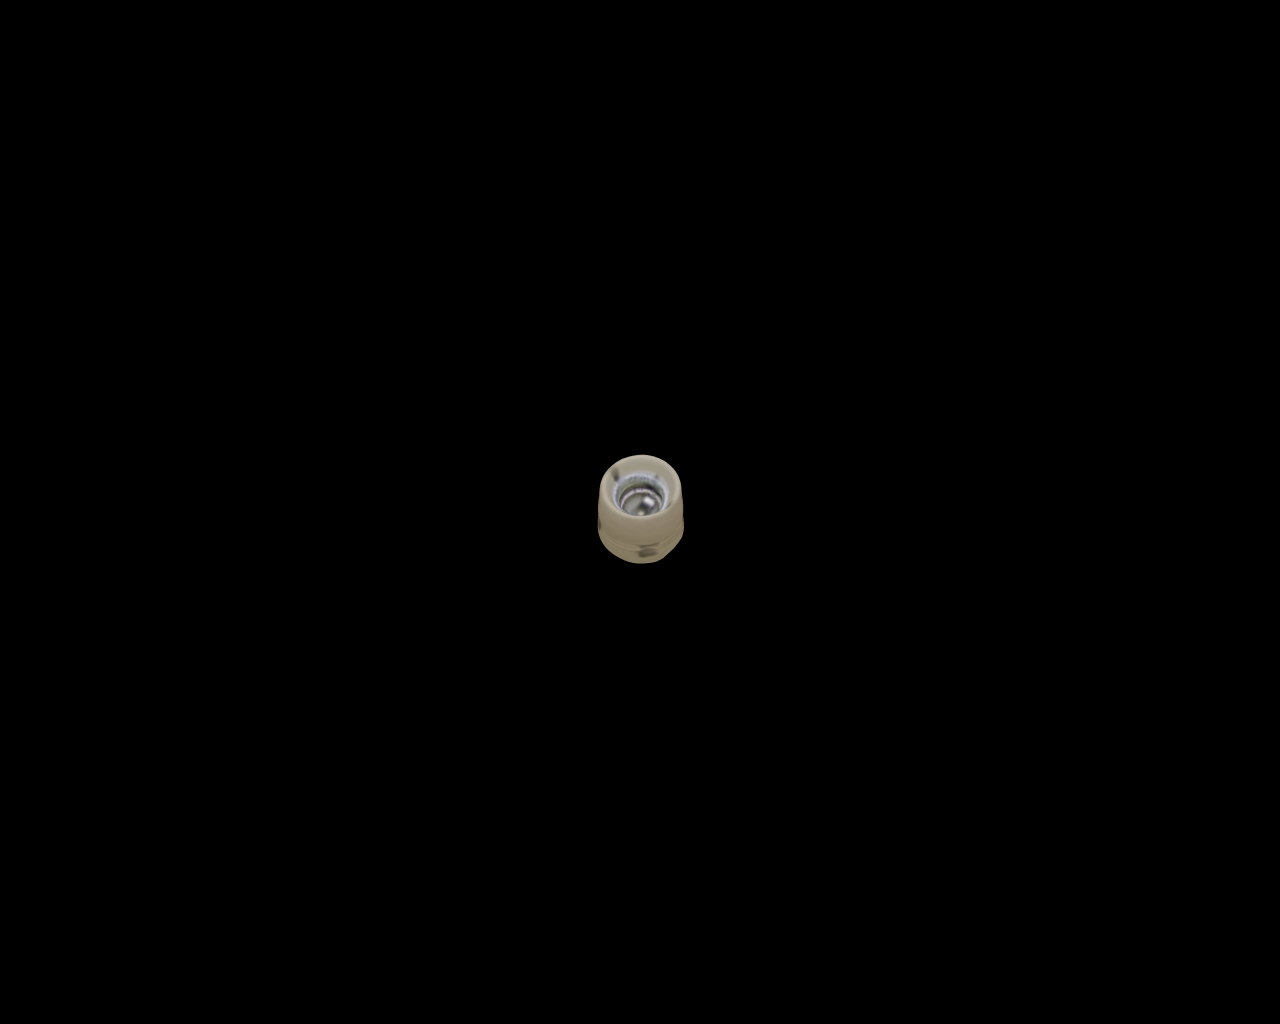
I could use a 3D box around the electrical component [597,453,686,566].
[{"bbox_3d":[0.001,-0.003,0.650,0.055,0.055,0.047,0,-34,0],"label":"electrical component"}]
